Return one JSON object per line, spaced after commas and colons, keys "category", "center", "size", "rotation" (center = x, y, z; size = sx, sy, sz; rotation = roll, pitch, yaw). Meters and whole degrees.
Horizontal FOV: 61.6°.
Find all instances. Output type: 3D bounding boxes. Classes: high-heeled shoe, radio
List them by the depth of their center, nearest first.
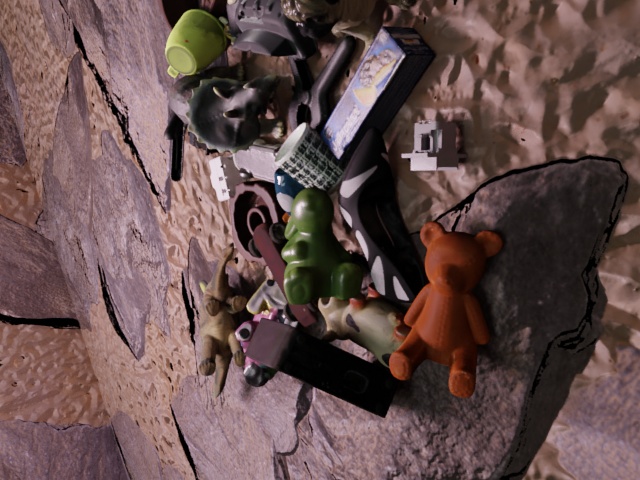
{"category": "high-heeled shoe", "center": [0.104, -0.027, 0.779], "size": [0.145, 0.086, 0.248], "rotation": [30, 131, 40]}
{"category": "radio", "center": [0.007, 0.203, 0.857], "size": [0.131, 0.229, 0.073], "rotation": [-5, 59, 65]}

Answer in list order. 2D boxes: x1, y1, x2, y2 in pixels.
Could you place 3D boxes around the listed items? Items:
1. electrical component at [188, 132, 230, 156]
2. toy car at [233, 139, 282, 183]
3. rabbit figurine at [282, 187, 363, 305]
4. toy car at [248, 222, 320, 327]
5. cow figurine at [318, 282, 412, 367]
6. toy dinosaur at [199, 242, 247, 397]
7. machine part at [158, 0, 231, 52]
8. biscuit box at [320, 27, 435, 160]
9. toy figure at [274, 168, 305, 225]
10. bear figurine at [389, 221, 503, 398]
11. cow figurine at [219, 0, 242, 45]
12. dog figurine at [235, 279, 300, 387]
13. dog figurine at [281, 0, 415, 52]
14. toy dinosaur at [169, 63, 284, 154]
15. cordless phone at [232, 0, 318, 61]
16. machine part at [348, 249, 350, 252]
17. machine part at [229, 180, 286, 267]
{"category": "electrical component", "center": [-0.236, -0.222, 1.135], "size": [0.119, 0.075, 0.047], "rotation": [41, 131, 40]}
{"category": "toy car", "center": [-0.095, -0.145, 0.999], "size": [0.202, 0.056, 0.073], "rotation": [20, 123, 42]}
{"category": "rabbit figurine", "center": [-0.002, -0.003, 0.846], "size": [0.159, 0.121, 0.170], "rotation": [-112, 20, -75]}
{"category": "toy car", "center": [-0.057, 0.060, 0.969], "size": [0.089, 0.053, 0.202], "rotation": [-34, 85, 43]}
{"category": "cow figurine", "center": [0.076, 0.139, 0.874], "size": [0.195, 0.085, 0.127], "rotation": [31, 125, 35]}
{"category": "toy dinosaur", "center": [-0.226, 0.212, 1.225], "size": [0.199, 0.105, 0.470], "rotation": [-120, 36, -61]}
{"category": "machine part", "center": [-0.231, -0.478, 1.024], "size": [0.201, 0.087, 0.201], "rotation": [-44, 69, 50]}
{"category": "biscuit box", "center": [0.075, -0.201, 0.764], "size": [0.059, 0.063, 0.202], "rotation": [58, 139, 21]}
{"category": "toy figure", "center": [-0.040, -0.056, 0.937], "size": [0.064, 0.058, 0.154], "rotation": [39, 152, 50]}
{"category": "bear figurine", "center": [0.169, 0.084, 0.706], "size": [0.120, 0.132, 0.195], "rotation": [14, 121, 21]}
{"category": "cow figurine", "center": [-0.127, -0.386, 0.918], "size": [0.068, 0.098, 0.167], "rotation": [58, 141, 10]}
{"category": "dog figurine", "center": [-0.098, 0.197, 1.091], "size": [0.109, 0.191, 0.219], "rotation": [21, 154, 8]}
{"category": "dog figurine", "center": [0.004, -0.327, 0.687], "size": [0.172, 0.190, 0.121], "rotation": [42, 121, 31]}
{"category": "toy dinosaur", "center": [-0.203, -0.254, 0.985], "size": [0.405, 0.192, 0.131], "rotation": [24, 119, 43]}
{"category": "cordless phone", "center": [-0.066, -0.372, 0.810], "size": [0.147, 0.089, 0.184], "rotation": [28, 121, 42]}
{"category": "machine part", "center": [0.011, 0.060, 0.960], "size": [0.139, 0.039, 0.084], "rotation": [-28, 73, 53]}
{"category": "machine part", "center": [-0.112, -0.035, 1.062], "size": [0.180, 0.056, 0.179], "rotation": [20, 118, 44]}
